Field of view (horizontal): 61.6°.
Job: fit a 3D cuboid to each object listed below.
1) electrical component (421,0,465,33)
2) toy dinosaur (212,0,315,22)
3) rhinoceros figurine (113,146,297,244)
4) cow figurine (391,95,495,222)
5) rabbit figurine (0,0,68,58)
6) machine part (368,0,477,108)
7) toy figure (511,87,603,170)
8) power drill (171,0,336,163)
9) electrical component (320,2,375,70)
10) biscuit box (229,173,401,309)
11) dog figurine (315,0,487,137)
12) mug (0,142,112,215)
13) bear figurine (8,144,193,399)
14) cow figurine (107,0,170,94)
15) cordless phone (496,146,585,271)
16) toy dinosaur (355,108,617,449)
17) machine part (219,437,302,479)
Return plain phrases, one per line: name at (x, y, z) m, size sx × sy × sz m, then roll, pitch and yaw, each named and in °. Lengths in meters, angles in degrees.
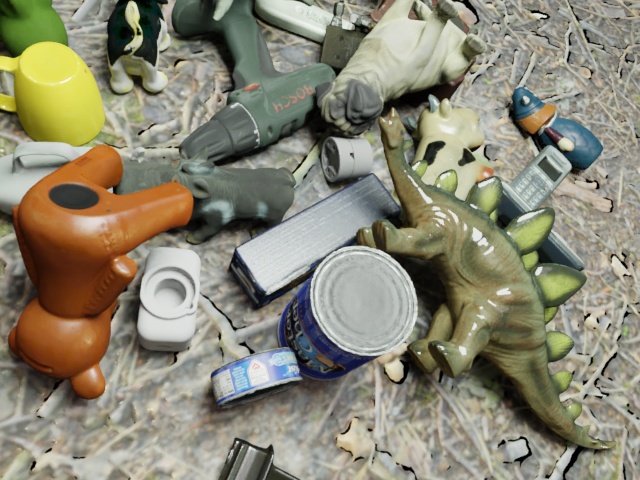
electrical component at (0.173, -0.304, 0.757) m, size 0.063 × 0.021 × 0.094 m, roll -3°, pitch 68°, yaw -22°
toy dinosaur at (-0.068, -0.388, 0.678) m, size 0.192 × 0.131 × 0.405 m, roll 24°, pitch 47°, yaw 23°
rhinoceros figurine at (-0.118, -0.047, 0.568) m, size 0.190 × 0.112 × 0.073 m, roll 2°, pitch 69°, yaw -25°
cow figurine at (0.153, -0.098, 0.692) m, size 0.127 × 0.085 × 0.195 m, roll 37°, pitch 63°, yaw -6°
rabbit figurine at (-0.338, -0.269, 0.589) m, size 0.170 × 0.159 × 0.121 m, roll 49°, pitch 52°, yaw -10°
machine part at (0.143, -0.280, 0.780) m, size 0.179 × 0.056 × 0.179 m, roll 7°, pitch 65°, yaw -16°
toy figure at (0.340, -0.165, 0.790) m, size 0.154 × 0.064 × 0.058 m, roll 40°, pitch 100°, yaw 8°
power drill at (-0.104, -0.206, 0.659) m, size 0.232 × 0.086 × 0.207 m, roll -25°, pitch 73°, yaw -26°
electrical component at (0.040, -0.257, 0.719) m, size 0.078 × 0.102 × 0.045 m, roll 21°, pitch 21°, yaw 7°
biscuit box at (-0.001, -0.002, 0.612) m, size 0.203 × 0.059 × 0.063 m, roll -30°, pitch 77°, yaw -25°
dog figurine at (0.096, -0.201, 0.676) m, size 0.172 × 0.190 × 0.121 m, roll 23°, pitch 21°, yaw -44°
mug at (-0.269, -0.057, 0.533) m, size 0.107 × 0.109 × 0.081 m, roll -1°, pitch 69°, yaw -4°
bear figurine at (-0.204, 0.035, 0.482) m, size 0.120 × 0.195 × 0.132 m, roll 26°, pitch 36°, yaw 14°
cow figurine at (-0.217, -0.266, 0.640) m, size 0.068 × 0.098 × 0.167 m, roll 1°, pitch 67°, yaw -10°
cordless phone at (0.304, -0.039, 0.712) m, size 0.146 × 0.088 × 0.184 m, roll 47°, pitch 58°, yaw 6°
toy dinosaur at (0.187, 0.068, 0.583) m, size 0.198 × 0.105 × 0.470 m, roll -30°, pitch 102°, yaw -12°
machine part at (-0.033, 0.247, 0.508) m, size 0.139 × 0.039 × 0.084 m, roll 28°, pitch 57°, yaw -2°
